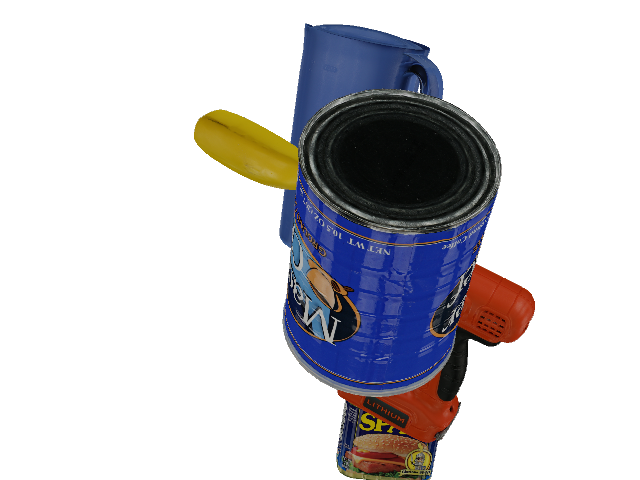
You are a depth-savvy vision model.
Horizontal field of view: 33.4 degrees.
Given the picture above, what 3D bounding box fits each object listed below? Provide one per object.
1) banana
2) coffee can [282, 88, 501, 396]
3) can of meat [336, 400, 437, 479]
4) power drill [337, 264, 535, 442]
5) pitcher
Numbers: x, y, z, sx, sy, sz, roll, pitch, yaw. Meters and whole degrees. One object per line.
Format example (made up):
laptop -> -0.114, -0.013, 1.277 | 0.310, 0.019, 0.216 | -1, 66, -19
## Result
banana -> -0.055, -0.066, 0.777 | 0.069, 0.037, 0.198 | 36, -3, -34
coffee can -> 0.034, 0.004, 0.581 | 0.102, 0.103, 0.140 | 0, -42, -6
can of meat -> 0.069, 0.193, 1.070 | 0.102, 0.084, 0.057 | 7, 17, -4
power drill -> 0.069, 0.072, 0.888 | 0.184, 0.188, 0.057 | 28, 46, 15
pitcher -> 0.035, -0.101, 1.131 | 0.145, 0.243, 0.149 | 9, 16, -4
